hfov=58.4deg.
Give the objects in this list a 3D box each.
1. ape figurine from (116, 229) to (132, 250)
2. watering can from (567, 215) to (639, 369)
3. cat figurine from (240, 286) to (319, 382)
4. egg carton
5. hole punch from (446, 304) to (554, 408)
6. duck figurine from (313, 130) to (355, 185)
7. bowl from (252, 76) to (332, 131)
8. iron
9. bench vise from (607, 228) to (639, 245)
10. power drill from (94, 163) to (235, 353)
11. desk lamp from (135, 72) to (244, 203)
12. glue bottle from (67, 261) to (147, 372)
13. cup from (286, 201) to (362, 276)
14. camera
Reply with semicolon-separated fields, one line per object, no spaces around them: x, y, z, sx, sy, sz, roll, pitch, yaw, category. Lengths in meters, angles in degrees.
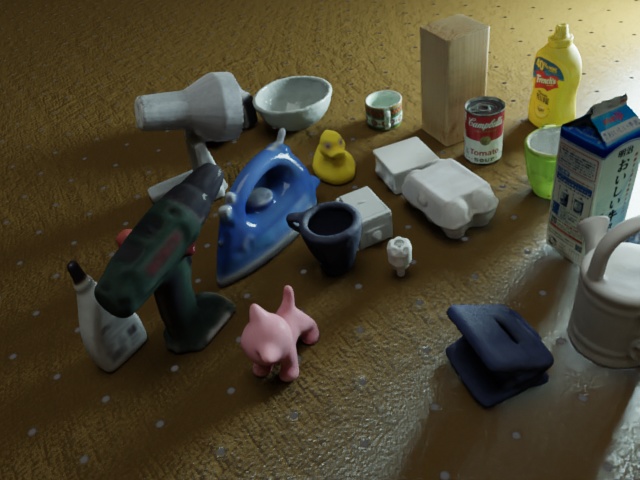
-0.286;0.020;0.891;0.076;0.092;0.078;13;45;25;ape figurine
0.342;0.043;0.652;0.101;0.194;0.172;-24;42;-16;watering can
-0.056;0.114;0.712;0.067;0.118;0.128;7;43;20;cat figurine
0.202;-0.069;0.911;0.107;0.069;0.150;-25;42;-17;egg carton
0.208;0.120;0.671;0.101;0.091;0.108;-20;41;-11;hole punch
0.021;-0.161;1.044;0.077;0.086;0.104;-20;41;-11;duck figurine
-0.053;-0.278;1.206;0.167;0.075;0.167;-6;40;5;bowl
-0.102;-0.060;0.908;0.118;0.142;0.259;12;45;25;iron
0.449;-0.002;0.662;0.207;0.220;0.121;-6;40;6;bench vise
-0.183;0.038;0.757;0.075;0.209;0.230;15;46;27;power drill
-0.226;-0.175;1.013;0.203;0.214;0.117;-26;42;-18;desk lamp
-0.286;0.092;0.743;0.037;0.173;0.078;19;48;31;glue bottle
0.008;0.003;0.847;0.117;0.095;0.092;10;44;23;cup
-0.228;-0.274;1.218;0.142;0.101;0.137;14;45;26;camera
